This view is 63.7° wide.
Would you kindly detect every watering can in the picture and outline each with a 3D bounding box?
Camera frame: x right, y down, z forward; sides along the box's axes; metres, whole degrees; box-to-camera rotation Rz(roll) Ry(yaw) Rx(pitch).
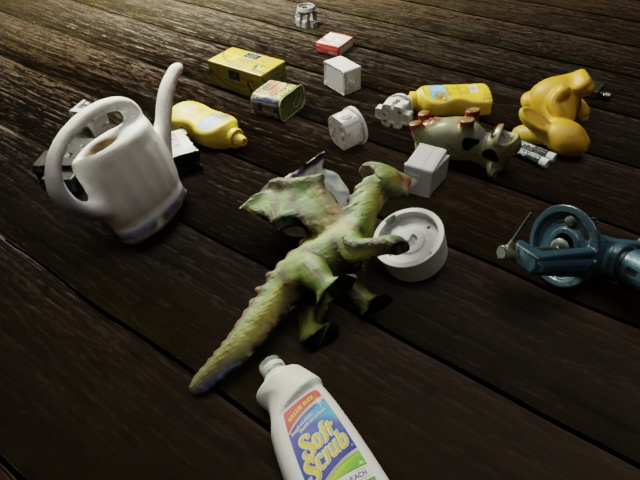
[{"bbox_3d":[-0.292,-0.141,0.857,0.104,0.220,0.355,0,39,30],"label":"watering can"}]

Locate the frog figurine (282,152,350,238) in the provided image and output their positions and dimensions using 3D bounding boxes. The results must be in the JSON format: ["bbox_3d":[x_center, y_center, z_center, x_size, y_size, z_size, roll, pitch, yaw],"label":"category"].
[{"bbox_3d":[0.003,-0.042,0.844,0.139,0.120,0.160,-35,87,-42],"label":"frog figurine"}]

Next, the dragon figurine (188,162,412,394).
[{"bbox_3d":[-0.031,0.012,0.720,0.412,0.119,0.247,-27,53,-10],"label":"dragon figurine"}]
